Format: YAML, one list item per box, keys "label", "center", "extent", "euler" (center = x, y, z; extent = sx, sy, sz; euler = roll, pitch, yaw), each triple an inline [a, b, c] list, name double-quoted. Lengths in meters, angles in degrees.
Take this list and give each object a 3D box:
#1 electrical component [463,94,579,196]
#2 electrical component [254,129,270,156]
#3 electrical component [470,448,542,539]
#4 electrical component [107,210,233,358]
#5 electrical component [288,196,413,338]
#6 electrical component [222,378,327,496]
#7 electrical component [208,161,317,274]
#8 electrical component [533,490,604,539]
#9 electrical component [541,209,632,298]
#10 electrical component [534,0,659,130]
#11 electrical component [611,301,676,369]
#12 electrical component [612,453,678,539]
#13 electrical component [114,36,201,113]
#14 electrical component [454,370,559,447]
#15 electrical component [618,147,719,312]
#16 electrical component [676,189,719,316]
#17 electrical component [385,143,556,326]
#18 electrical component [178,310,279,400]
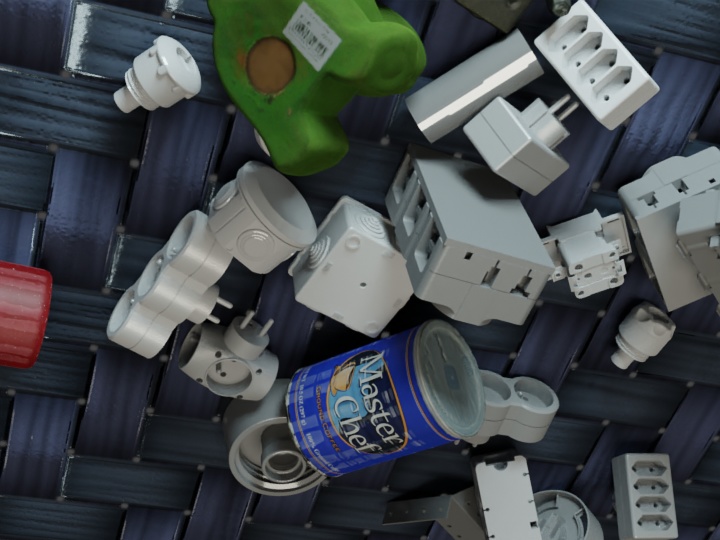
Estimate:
- label: "electrical component"
  center: [0.135, -0.106, 0.828]
  extent: [0.076, 0.047, 0.083]
  euler: [-41, 153, 18]
- label: "electrical component"
  center: [-0.051, -0.115, 0.808]
  extent: [0.058, 0.057, 0.078]
  euler: [-10, 125, -2]
- label: "electrical component"
  center: [0.142, 0.225, 1.054]
  extent: [0.050, 0.055, 0.089]
  euler: [-11, 89, -1]
- label: "electrical component"
  center: [-0.142, 0.021, 0.889]
  extent: [0.074, 0.052, 0.138]
  euler: [31, 115, -26]
- label: "electrical component"
  center: [0.000, 0.000, 0.900]
  extent: [0.100, 0.048, 0.099]
  euler: [27, 116, -23]
- label: "electrical component"
  center: [-0.072, 0.160, 0.989]
  extent: [0.108, 0.060, 0.108]
  euler: [-4, 125, -6]
- label: "electrical component"
  center: [-0.076, -0.041, 0.842]
  extent: [0.051, 0.080, 0.080]
  euler: [-38, 121, 23]
- label: "electrical component"
  center: [0.193, 0.271, 1.085]
  extent: [0.099, 0.099, 0.064]
  euler: [-37, 128, 16]
- label: "electrical component"
  center: [0.192, -0.012, 0.912]
  extent: [0.081, 0.063, 0.042]
  euler: [-20, 126, 4]
- label: "electrical component"
  center: [0.185, -0.150, 0.817]
  extent: [0.047, 0.083, 0.076]
  euler: [-41, 158, 18]
- label: "electrical component"
  center: [0.255, 0.063, 0.986]
  extent: [0.043, 0.043, 0.062]
  euler: [21, 120, -21]
- label: "electrical component"
  center: [0.281, 0.233, 1.093]
  extent: [0.047, 0.083, 0.075]
  euler: [2, 162, -10]
- label: "electrical component"
  center: [-0.151, -0.137, 0.786]
  extent: [0.062, 0.048, 0.048]
  euler: [-28, 124, 19]
- label: "electrical component"
  center: [0.110, 0.137, 1.008]
  extent: [0.138, 0.052, 0.073]
  euler: [10, 122, -15]
- label: "electrical component"
  center: [0.324, -0.056, 0.905]
  extent: [0.186, 0.060, 0.105]
  euler: [-24, 124, 8]
- label: "electrical component"
  center: [0.302, -0.010, 0.851]
  extent: [0.063, 0.078, 0.121]
  euler: [-14, 131, 37]
- label: "electrical component"
  center: [0.079, -0.027, 0.831]
  extent: [0.089, 0.150, 0.061]
  euler: [15, 119, -18]
- label: "electrical component"
  center: [-0.105, 0.067, 0.931]
  extent: [0.077, 0.044, 0.079]
  euler: [26, 116, -24]
